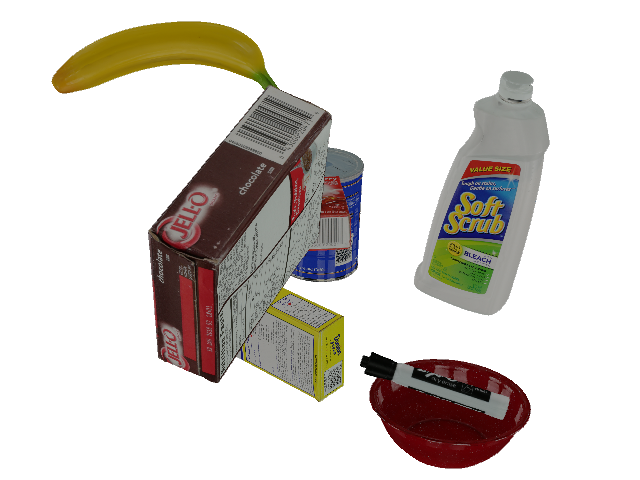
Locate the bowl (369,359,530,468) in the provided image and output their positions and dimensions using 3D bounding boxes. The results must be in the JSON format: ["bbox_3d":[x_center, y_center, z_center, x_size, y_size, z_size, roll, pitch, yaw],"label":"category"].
[{"bbox_3d":[0.129,0.182,1.082,0.162,0.055,0.162,1,23,-1],"label":"bowl"}]

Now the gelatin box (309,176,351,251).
[{"bbox_3d":[-0.026,-0.020,0.766,0.089,0.030,0.073,-3,25,-4],"label":"gelatin box"}]

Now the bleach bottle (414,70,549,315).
[{"bbox_3d":[0.161,-0.050,1.047,0.103,0.251,0.068,22,38,21],"label":"bleach bottle"}]

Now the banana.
[{"bbox_3d":[-0.136,-0.163,0.944,0.197,0.069,0.037,-1,-33,-4],"label":"banana"}]

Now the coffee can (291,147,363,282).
[{"bbox_3d":[0.000,-0.033,1.337,0.103,0.140,0.103,1,27,-1],"label":"coffee can"}]

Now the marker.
[{"bbox_3d":[0.090,0.115,0.852,0.121,0.020,0.020,18,2,5],"label":"marker"}]

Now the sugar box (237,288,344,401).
[{"bbox_3d":[-0.054,0.094,1.141,0.176,0.093,0.048,26,39,36],"label":"sugar box"}]

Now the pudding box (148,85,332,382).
[{"bbox_3d":[-0.036,-0.003,0.501,0.039,0.090,0.113,24,51,15],"label":"pudding box"}]
